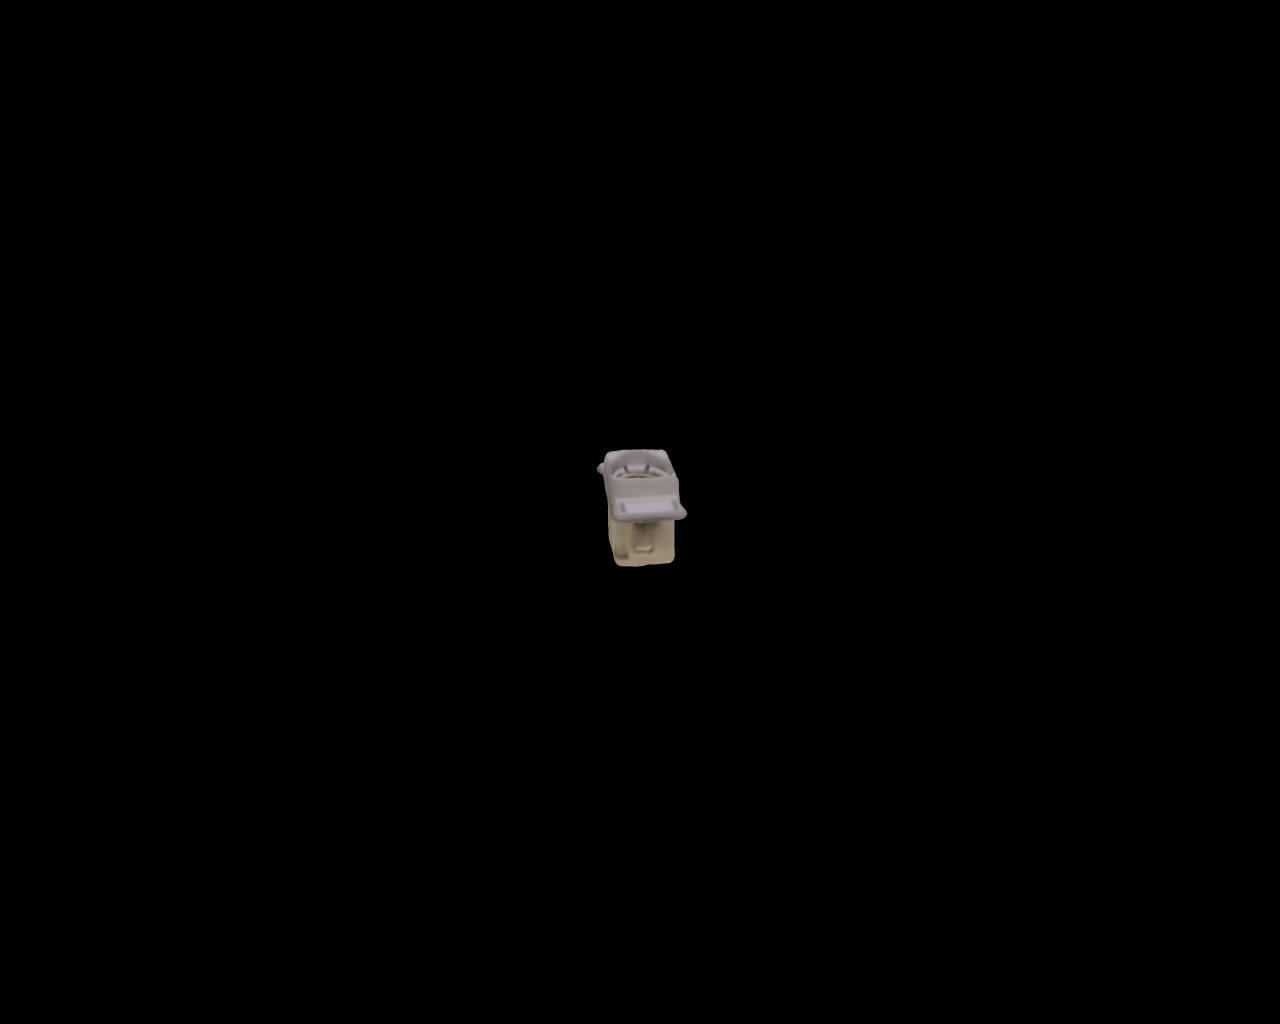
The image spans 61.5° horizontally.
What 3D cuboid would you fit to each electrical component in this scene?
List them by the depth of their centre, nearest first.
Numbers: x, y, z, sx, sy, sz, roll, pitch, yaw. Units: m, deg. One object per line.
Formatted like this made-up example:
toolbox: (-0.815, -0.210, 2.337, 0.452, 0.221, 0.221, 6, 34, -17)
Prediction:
electrical component: (0.001, -0.003, 0.650, 0.042, 0.063, 0.081, -3, 26, -7)
